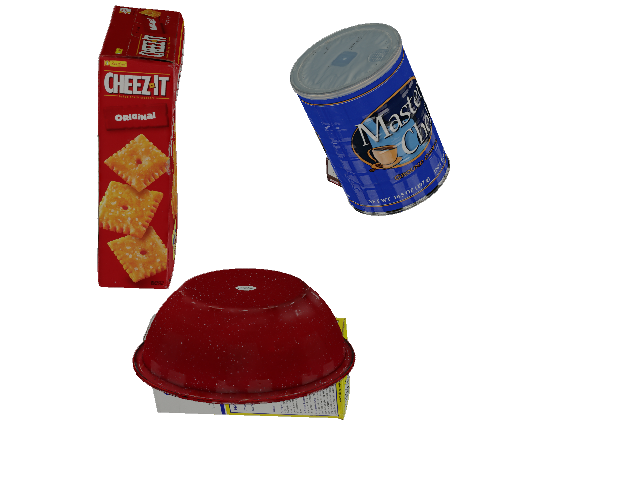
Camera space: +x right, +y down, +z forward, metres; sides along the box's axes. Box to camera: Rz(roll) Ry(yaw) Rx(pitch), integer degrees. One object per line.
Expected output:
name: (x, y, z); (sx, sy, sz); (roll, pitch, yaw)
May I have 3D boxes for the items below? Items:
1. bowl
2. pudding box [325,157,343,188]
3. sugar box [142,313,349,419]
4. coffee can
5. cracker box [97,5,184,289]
bowl: (-0.054, 0.059, 0.766); (0.162, 0.055, 0.162); (1, 16, 0)
pudding box: (0.077, -0.098, 1.432); (0.113, 0.039, 0.090); (-27, 39, -33)
sugar box: (-0.064, 0.112, 0.958); (0.176, 0.093, 0.048); (3, 37, 9)
coffee can: (0.046, -0.108, 0.957); (0.103, 0.140, 0.103); (-18, 37, 14)
cracker box: (-0.162, -0.087, 0.970); (0.072, 0.214, 0.164); (3, 26, -8)
